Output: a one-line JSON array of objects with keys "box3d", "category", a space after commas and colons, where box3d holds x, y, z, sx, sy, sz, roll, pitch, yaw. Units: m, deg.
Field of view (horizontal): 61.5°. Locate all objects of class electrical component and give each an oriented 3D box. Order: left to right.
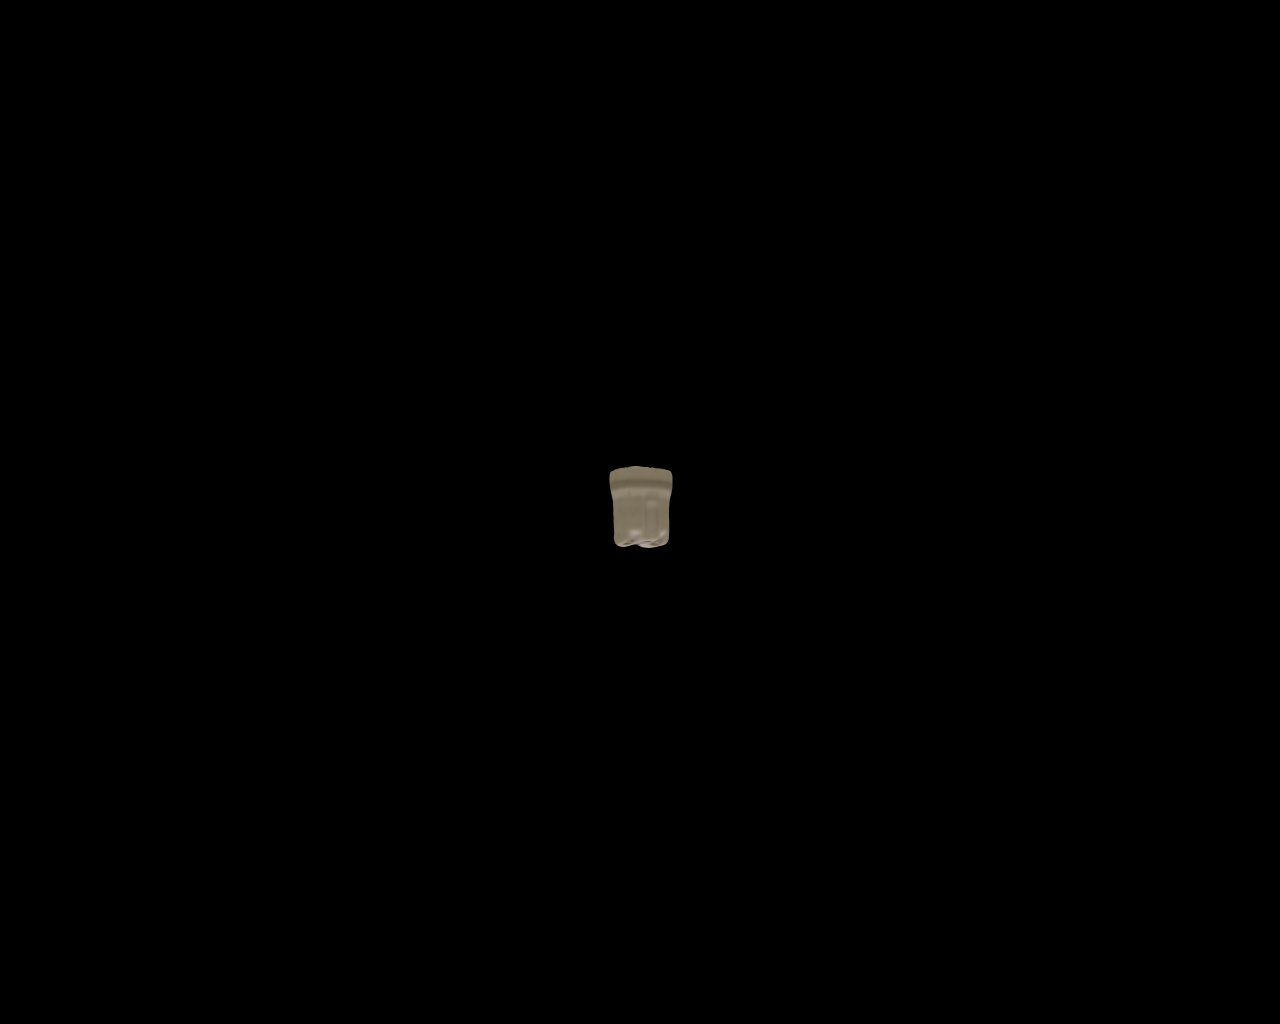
[{"box3d": [0.001, -0.003, 0.650, 0.040, 0.046, 0.040, 0, -7, 0], "category": "electrical component"}]
